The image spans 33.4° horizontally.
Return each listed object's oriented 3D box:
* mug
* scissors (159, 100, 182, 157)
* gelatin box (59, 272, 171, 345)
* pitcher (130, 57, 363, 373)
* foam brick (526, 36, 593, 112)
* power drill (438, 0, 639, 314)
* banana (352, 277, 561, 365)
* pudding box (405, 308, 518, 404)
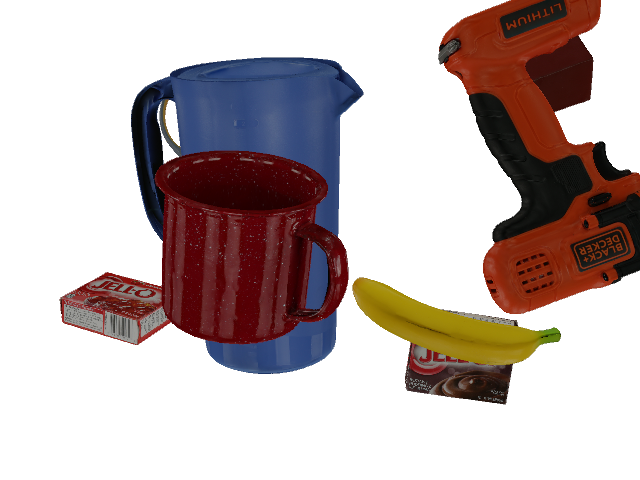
[{"bbox_3d":[-0.035,0.007,0.582,0.117,0.081,0.093,19,27,27],"label":"mug"},{"bbox_3d":[-0.117,-0.070,1.151,0.096,0.202,0.016,-16,-4,-20],"label":"scissors"},{"bbox_3d":[-0.187,0.062,1.003,0.089,0.030,0.073,14,23,23],"label":"gelatin box"},{"bbox_3d":[-0.055,-0.023,0.854,0.144,0.243,0.149,-11,19,-29],"label":"pitcher"},{"bbox_3d":[0.175,-0.135,0.868,0.078,0.051,0.053,-20,-34,-5],"label":"foam brick"},{"bbox_3d":[0.167,-0.066,0.663,0.184,0.187,0.057,-20,-2,-6],"label":"power drill"},{"bbox_3d":[0.102,0.072,0.922,0.198,0.037,0.069,16,14,28],"label":"banana"},{"bbox_3d":[0.153,0.125,1.163,0.113,0.090,0.039,7,23,3],"label":"pudding box"}]
